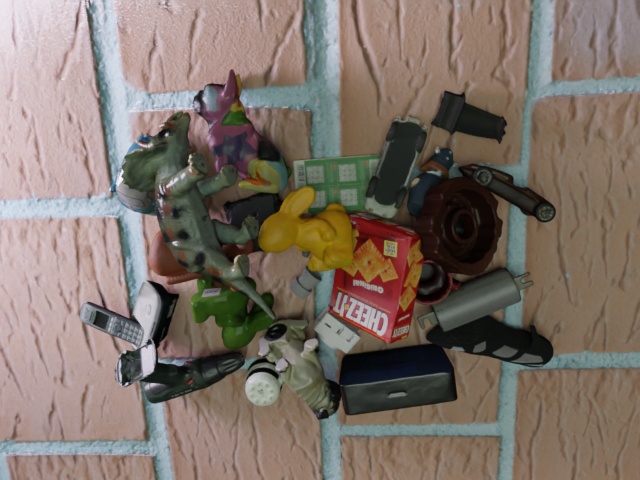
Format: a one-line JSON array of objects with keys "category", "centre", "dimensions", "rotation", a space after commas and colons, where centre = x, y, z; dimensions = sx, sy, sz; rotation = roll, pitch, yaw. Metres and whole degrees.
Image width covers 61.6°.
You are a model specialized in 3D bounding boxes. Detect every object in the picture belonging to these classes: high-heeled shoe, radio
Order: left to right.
[{"category": "radio", "centre": [0.157, 0.284, 1.115], "dimensions": [0.230, 0.131, 0.073], "rotation": [-8, 105, 4]}, {"category": "high-heeled shoe", "centre": [0.360, 0.225, 1.140], "dimensions": [0.249, 0.086, 0.145], "rotation": [-6, 137, 21]}]

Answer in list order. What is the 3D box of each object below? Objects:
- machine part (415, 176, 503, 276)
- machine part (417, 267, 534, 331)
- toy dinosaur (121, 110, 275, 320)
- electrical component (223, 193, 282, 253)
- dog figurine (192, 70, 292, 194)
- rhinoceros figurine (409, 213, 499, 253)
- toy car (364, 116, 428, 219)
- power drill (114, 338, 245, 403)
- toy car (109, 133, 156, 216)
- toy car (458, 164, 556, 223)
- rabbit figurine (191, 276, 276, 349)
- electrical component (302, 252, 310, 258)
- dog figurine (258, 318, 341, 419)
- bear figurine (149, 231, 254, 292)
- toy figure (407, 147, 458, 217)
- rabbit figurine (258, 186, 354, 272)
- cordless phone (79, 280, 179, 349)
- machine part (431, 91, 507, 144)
[{"category": "machine part", "centre": [0.252, -0.025, 0.976], "dimensions": [0.179, 0.056, 0.179], "rotation": [-1, 92, -30]}, {"category": "machine part", "centre": [0.314, 0.121, 1.094], "dimensions": [0.243, 0.079, 0.079], "rotation": [-23, 103, 9]}, {"category": "toy dinosaur", "centre": [-0.222, -0.028, 0.949], "dimensions": [0.192, 0.131, 0.404], "rotation": [-12, 99, 31]}, {"category": "electrical component", "centre": [-0.115, -0.036, 1.080], "dimensions": [0.134, 0.058, 0.114], "rotation": [-14, 106, 6]}, {"category": "dog figurine", "centre": [-0.144, -0.203, 1.013], "dimensions": [0.192, 0.108, 0.219], "rotation": [5, 102, 2]}, {"category": "rhinoceros figurine", "centre": [0.262, -0.013, 1.063], "dimensions": [0.190, 0.073, 0.112], "rotation": [25, 106, -5]}, {"category": "toy car", "centre": [0.145, -0.141, 1.027], "dimensions": [0.074, 0.056, 0.201], "rotation": [20, 85, 4]}, {"category": "power drill", "centre": [-0.298, 0.264, 1.113], "dimensions": [0.232, 0.207, 0.086], "rotation": [-26, 63, 16]}, {"category": "toy car", "centre": [-0.343, -0.119, 1.044], "dimensions": [0.109, 0.103, 0.161], "rotation": [22, 106, -5]}, {"category": "toy car", "centre": [0.361, -0.096, 1.029], "dimensions": [0.202, 0.089, 0.053], "rotation": [30, 104, -4]}, {"category": "rabbit figurine", "centre": [-0.172, 0.148, 1.119], "dimensions": [0.159, 0.121, 0.170], "rotation": [-13, 122, -1]}, {"category": "electrical component", "centre": [-0.002, -0.003, 1.102], "dimensions": [0.063, 0.021, 0.094], "rotation": [19, 104, -3]}, {"category": "dog figurine", "centre": [-0.040, 0.272, 1.134], "dimensions": [0.121, 0.172, 0.190], "rotation": [-27, 124, -6]}, {"category": "bear figurine", "centre": [-0.229, 0.032, 1.061], "dimensions": [0.196, 0.132, 0.120], "rotation": [6, 93, -3]}, {"category": "toy figure", "centre": [0.211, -0.114, 1.023], "dimensions": [0.058, 0.154, 0.064], "rotation": [5, 144, 39]}, {"category": "rabbit figurine", "centre": [-0.030, -0.019, 1.010], "dimensions": [0.173, 0.122, 0.162], "rotation": [0, 92, -16]}, {"category": "cordless phone", "centre": [-0.405, 0.143, 1.127], "dimensions": [0.184, 0.089, 0.146], "rotation": [21, 105, 1]}, {"category": "machine part", "centre": [0.290, -0.230, 1.023], "dimensions": [0.139, 0.039, 0.084], "rotation": [21, 99, -2]}]
